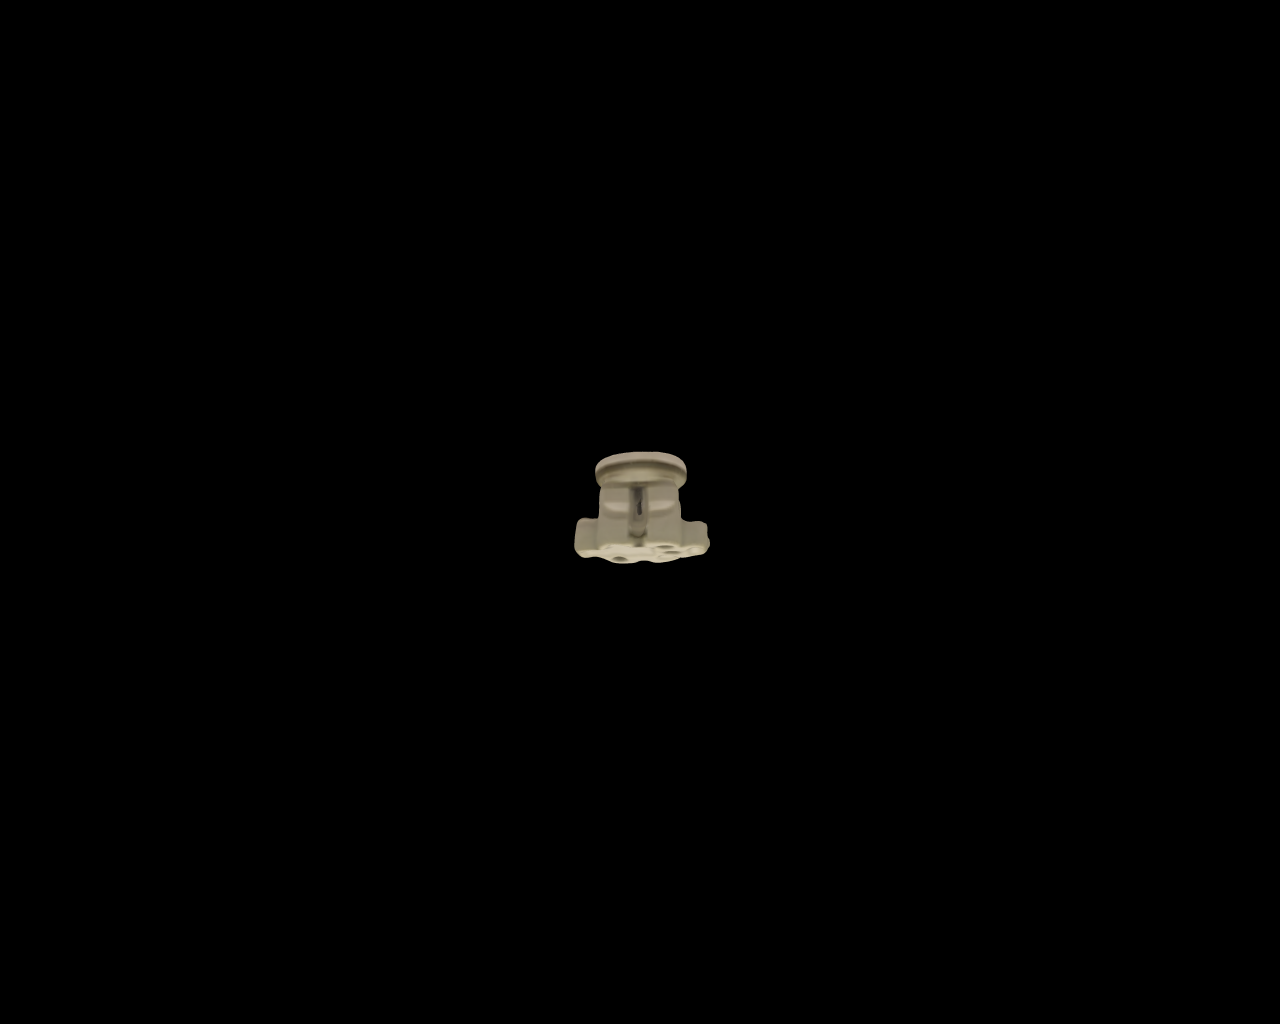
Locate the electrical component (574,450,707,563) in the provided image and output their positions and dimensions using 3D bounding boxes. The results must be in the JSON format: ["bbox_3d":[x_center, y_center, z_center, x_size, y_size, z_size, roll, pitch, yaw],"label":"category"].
[{"bbox_3d":[0.001,-0.003,0.650,0.078,0.057,0.058,-1,-15,5],"label":"electrical component"}]
